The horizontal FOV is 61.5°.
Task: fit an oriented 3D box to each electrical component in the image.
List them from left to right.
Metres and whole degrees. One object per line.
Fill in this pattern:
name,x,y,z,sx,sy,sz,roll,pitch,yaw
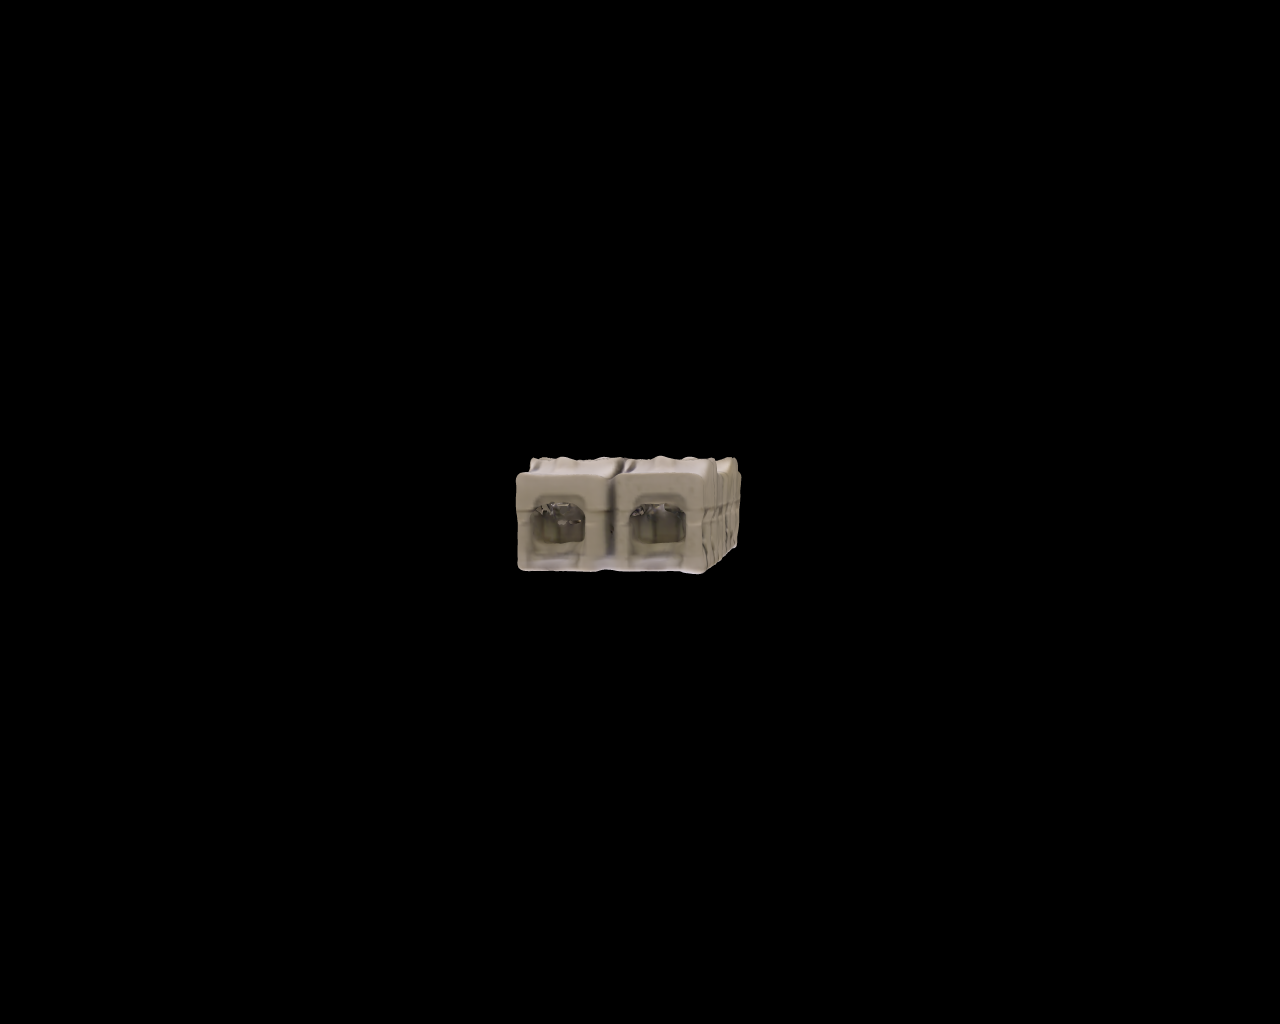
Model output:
electrical component,0.001,-0.003,0.650,0.105,0.060,0.186,1,3,11
